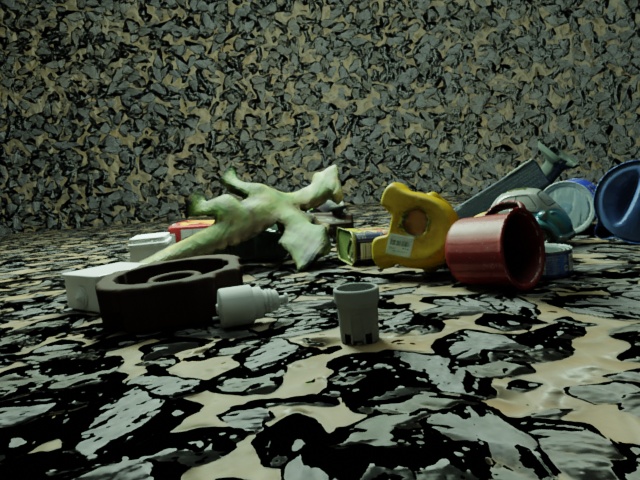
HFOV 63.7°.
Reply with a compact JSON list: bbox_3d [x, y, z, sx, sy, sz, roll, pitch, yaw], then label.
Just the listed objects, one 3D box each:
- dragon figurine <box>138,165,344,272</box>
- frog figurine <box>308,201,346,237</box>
[{"bbox_3d":[-0.097,-0.020,0.885,0.244,0.119,0.418,18,45,27],"label":"dragon figurine"},{"bbox_3d":[0.004,-0.068,1.347,0.136,0.122,0.162,-23,12,17],"label":"frog figurine"}]
